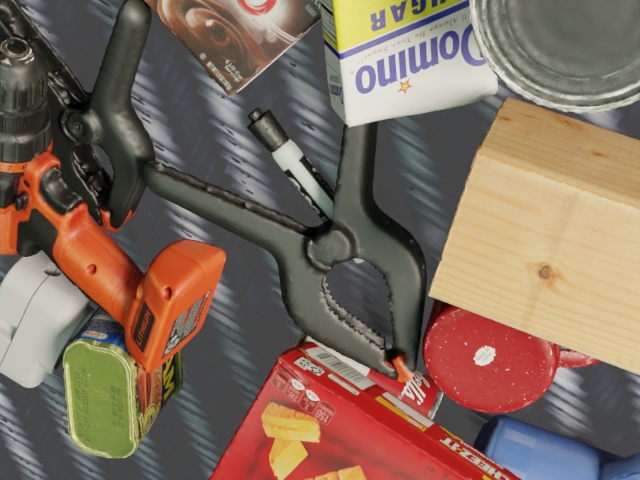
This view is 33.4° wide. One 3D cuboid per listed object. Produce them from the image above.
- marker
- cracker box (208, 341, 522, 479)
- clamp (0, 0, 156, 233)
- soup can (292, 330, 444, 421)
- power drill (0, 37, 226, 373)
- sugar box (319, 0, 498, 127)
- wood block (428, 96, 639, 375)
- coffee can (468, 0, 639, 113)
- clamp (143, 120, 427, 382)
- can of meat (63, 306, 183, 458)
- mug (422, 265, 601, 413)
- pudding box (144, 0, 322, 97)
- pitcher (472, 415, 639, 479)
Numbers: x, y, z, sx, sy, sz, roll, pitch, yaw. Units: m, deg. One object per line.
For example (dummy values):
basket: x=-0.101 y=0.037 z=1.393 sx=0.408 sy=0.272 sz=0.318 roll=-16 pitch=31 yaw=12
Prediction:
marker: x=-0.006 y=-0.036 z=0.690 sx=0.020 sy=0.020 sz=0.121 roll=-32 pitch=104 yaw=29
cracker box: x=0.000 y=0.196 z=0.656 sx=0.164 sy=0.072 sz=0.214 roll=32 pitch=101 yaw=15
clamp: x=-0.159 y=-0.087 z=0.700 sx=0.120 sy=0.039 sz=0.171 roll=18 pitch=125 yaw=24
soup can: x=0.024 y=0.102 z=0.727 sx=0.102 sy=0.068 sz=0.069 roll=31 pitch=122 yaw=0
power drill: x=-0.148 y=-0.017 z=0.675 sx=0.188 sy=0.057 sz=0.185 roll=39 pitch=143 yaw=13
sugar box: x=0.044 y=-0.156 z=0.576 sx=0.093 sy=0.048 sz=0.176 roll=-13 pitch=114 yaw=-8
wood block: x=0.173 y=0.011 z=0.549 sx=0.206 sy=0.090 sz=0.091 roll=21 pitch=120 yaw=10
coffee can: x=0.133 y=-0.134 z=0.523 sx=0.103 sy=0.140 sz=0.103 roll=7 pitch=119 yaw=13
clamp: x=-0.004 y=0.001 z=0.672 sx=0.165 sy=0.036 sz=0.210 roll=-21 pitch=103 yaw=12
can of meat: x=-0.141 y=0.093 z=0.763 sx=0.057 sy=0.083 sz=0.102 roll=9 pitch=119 yaw=12
mug: x=0.121 y=0.056 z=0.663 sx=0.117 sy=0.081 sz=0.093 roll=11 pitch=120 yaw=12
pudding box: x=-0.054 y=-0.156 z=0.629 sx=0.090 sy=0.039 sz=0.113 roll=-36 pitch=103 yaw=28
pitcher: x=0.208 y=0.200 z=0.690 sx=0.243 sy=0.145 sz=0.149 roll=22 pitch=85 yaw=8
